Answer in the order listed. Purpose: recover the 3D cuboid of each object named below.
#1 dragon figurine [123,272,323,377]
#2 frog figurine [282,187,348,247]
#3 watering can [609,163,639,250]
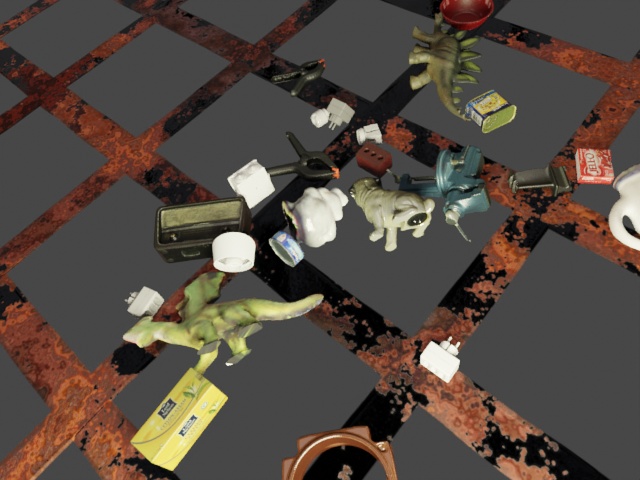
[{"bbox_3d":[-0.220,0.149,1.132,0.413,0.119,0.247,-24,48,-17],"label":"dragon figurine"},{"bbox_3d":[0.004,-0.061,1.218,0.160,0.122,0.137,-22,89,-15],"label":"frog figurine"},{"bbox_3d":[0.784,-0.074,1.091,0.347,0.102,0.230,-8,55,6],"label":"watering can"}]
